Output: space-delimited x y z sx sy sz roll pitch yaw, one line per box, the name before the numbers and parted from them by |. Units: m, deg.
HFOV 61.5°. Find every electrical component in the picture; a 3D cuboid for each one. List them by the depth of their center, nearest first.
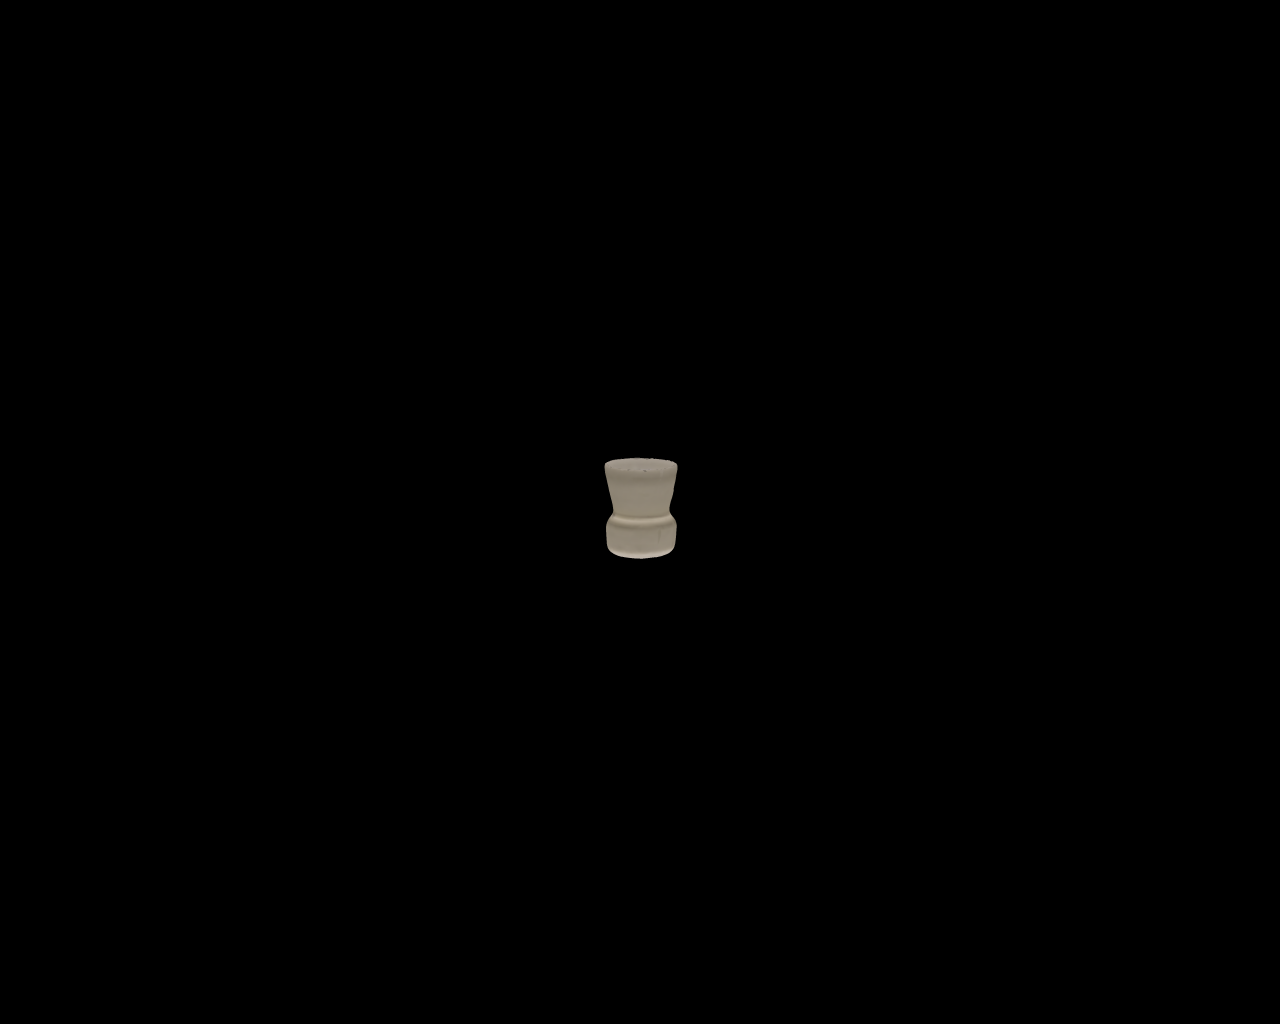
electrical component | 0.001 -0.003 0.650 0.045 0.055 0.045 0 12 0
